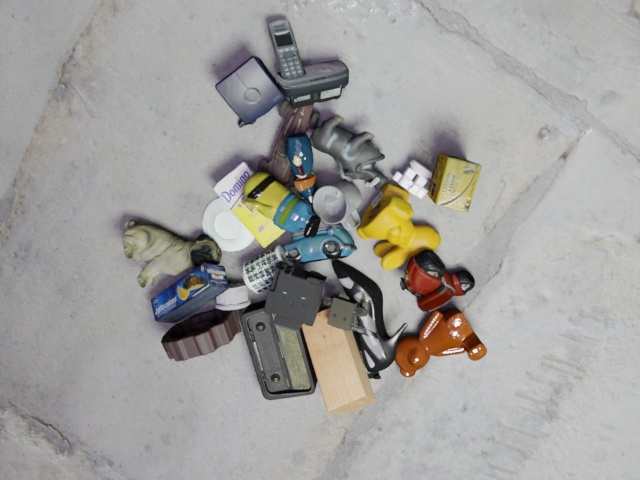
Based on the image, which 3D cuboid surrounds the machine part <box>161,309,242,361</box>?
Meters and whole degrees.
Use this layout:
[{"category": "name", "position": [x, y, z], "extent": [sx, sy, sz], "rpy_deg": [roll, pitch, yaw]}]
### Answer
[{"category": "machine part", "position": [-0.267, 0.212, 1.214], "extent": [0.179, 0.179, 0.056], "rpy_deg": [-16, 101, 9]}]

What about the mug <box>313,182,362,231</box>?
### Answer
[{"category": "mug", "position": [0.053, -0.076, 1.144], "extent": [0.081, 0.107, 0.109], "rpy_deg": [-41, 85, 34]}]

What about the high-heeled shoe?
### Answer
[{"category": "high-heeled shoe", "position": [0.085, 0.170, 1.201], "extent": [0.249, 0.086, 0.145], "rpy_deg": [45, 110, 18]}]

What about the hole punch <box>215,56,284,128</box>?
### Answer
[{"category": "hole punch", "position": [-0.147, -0.316, 1.139], "extent": [0.142, 0.092, 0.115], "rpy_deg": [-36, 99, 8]}]

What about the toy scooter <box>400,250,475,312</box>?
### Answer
[{"category": "toy scooter", "position": [0.237, 0.099, 1.165], "extent": [0.183, 0.075, 0.135], "rpy_deg": [25, 125, -33]}]

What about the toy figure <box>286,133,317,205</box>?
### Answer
[{"category": "toy figure", "position": [-0.034, -0.147, 1.135], "extent": [0.058, 0.064, 0.154], "rpy_deg": [14, 122, 45]}]

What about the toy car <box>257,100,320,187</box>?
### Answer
[{"category": "toy car", "position": [-0.068, -0.210, 1.168], "extent": [0.089, 0.053, 0.202], "rpy_deg": [24, 104, 5]}]

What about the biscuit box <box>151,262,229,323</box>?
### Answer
[{"category": "biscuit box", "position": [-0.298, 0.123, 1.218], "extent": [0.203, 0.062, 0.059], "rpy_deg": [-32, 62, 28]}]

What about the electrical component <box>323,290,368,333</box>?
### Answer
[{"category": "electrical component", "position": [0.056, 0.149, 1.143], "extent": [0.102, 0.045, 0.078], "rpy_deg": [9, 96, 23]}]

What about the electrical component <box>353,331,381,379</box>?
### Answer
[{"category": "electrical component", "position": [0.092, 0.267, 1.239], "extent": [0.075, 0.047, 0.119], "rpy_deg": [-17, 70, 7]}]

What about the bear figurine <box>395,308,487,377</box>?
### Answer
[{"category": "bear figurine", "position": [0.244, 0.232, 1.180], "extent": [0.196, 0.132, 0.120], "rpy_deg": [-31, 97, 5]}]

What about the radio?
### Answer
[{"category": "radio", "position": [-0.094, 0.249, 1.248], "extent": [0.131, 0.073, 0.229], "rpy_deg": [-13, 99, 9]}]

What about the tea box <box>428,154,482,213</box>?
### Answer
[{"category": "tea box", "position": [0.268, -0.119, 1.085], "extent": [0.068, 0.169, 0.098], "rpy_deg": [14, 101, 2]}]

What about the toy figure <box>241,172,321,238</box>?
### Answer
[{"category": "toy figure", "position": [-0.080, -0.073, 1.120], "extent": [0.180, 0.082, 0.089], "rpy_deg": [28, 77, 13]}]

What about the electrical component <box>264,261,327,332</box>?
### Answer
[{"category": "electrical component", "position": [-0.054, 0.126, 1.148], "extent": [0.115, 0.058, 0.134], "rpy_deg": [15, 106, 7]}]

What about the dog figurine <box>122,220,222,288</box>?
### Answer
[{"category": "dog figurine", "position": [-0.336, 0.007, 1.228], "extent": [0.191, 0.121, 0.172], "rpy_deg": [-24, 101, -4]}]

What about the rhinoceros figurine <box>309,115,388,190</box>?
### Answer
[{"category": "rhinoceros figurine", "position": [0.068, -0.182, 1.136], "extent": [0.190, 0.073, 0.112], "rpy_deg": [35, 92, -11]}]

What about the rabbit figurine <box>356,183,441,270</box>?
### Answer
[{"category": "rabbit figurine", "position": [0.176, -0.012, 1.150], "extent": [0.173, 0.122, 0.162], "rpy_deg": [27, 106, -18]}]

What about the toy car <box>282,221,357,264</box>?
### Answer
[{"category": "toy car", "position": [-0.002, -0.004, 1.179], "extent": [0.162, 0.109, 0.103], "rpy_deg": [-8, 83, 15]}]

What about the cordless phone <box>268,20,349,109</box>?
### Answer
[{"category": "cordless phone", "position": [-0.028, -0.379, 1.115], "extent": [0.147, 0.088, 0.184], "rpy_deg": [-15, 79, -6]}]
